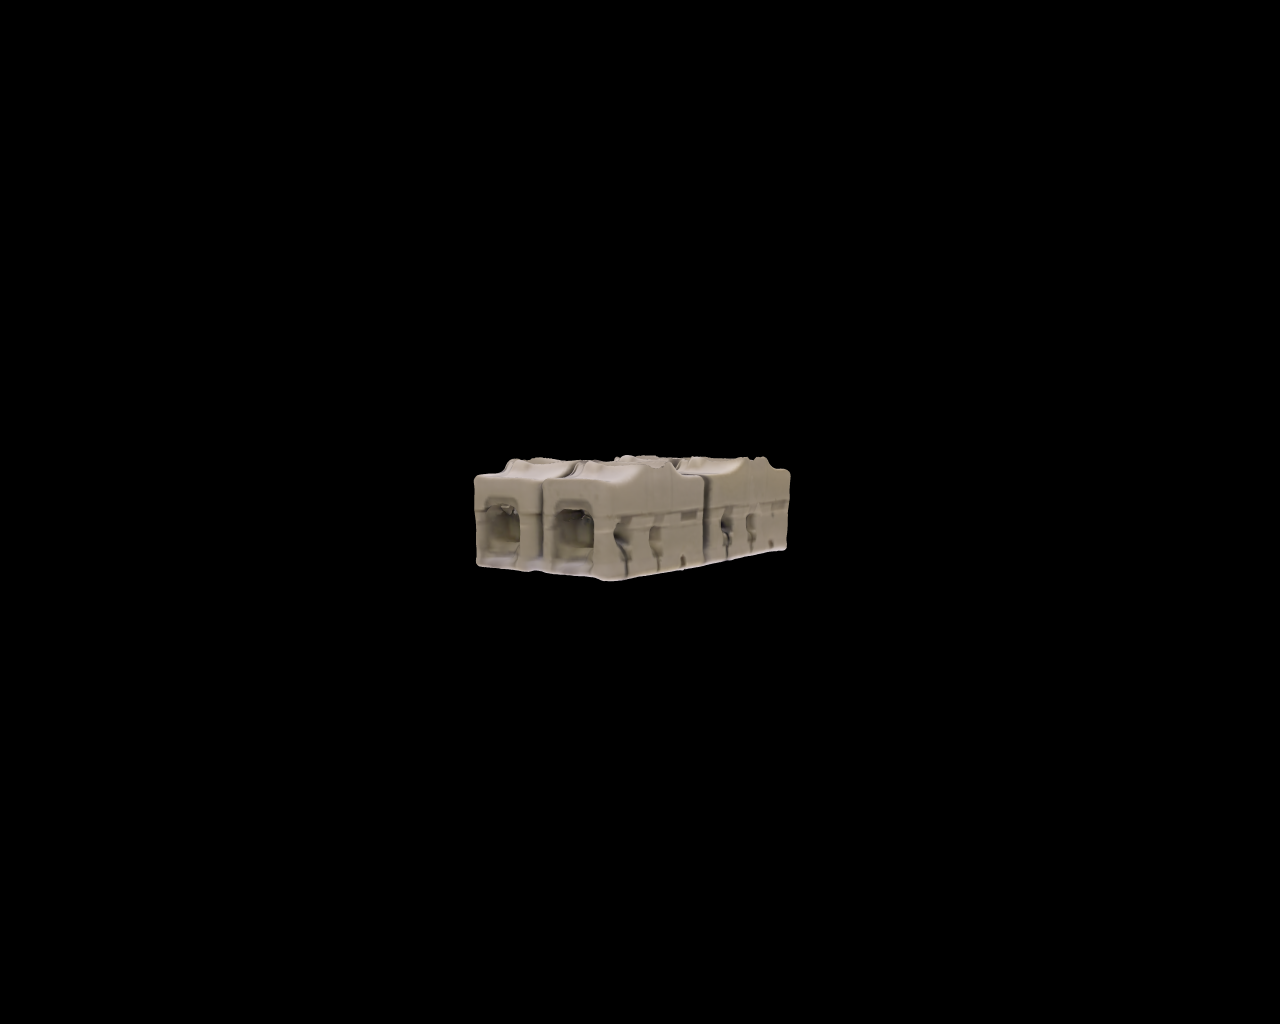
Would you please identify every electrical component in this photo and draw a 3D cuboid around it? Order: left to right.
[{"bbox_3d":[0.001,-0.003,0.650,0.105,0.060,0.186,4,6,39],"label":"electrical component"}]
